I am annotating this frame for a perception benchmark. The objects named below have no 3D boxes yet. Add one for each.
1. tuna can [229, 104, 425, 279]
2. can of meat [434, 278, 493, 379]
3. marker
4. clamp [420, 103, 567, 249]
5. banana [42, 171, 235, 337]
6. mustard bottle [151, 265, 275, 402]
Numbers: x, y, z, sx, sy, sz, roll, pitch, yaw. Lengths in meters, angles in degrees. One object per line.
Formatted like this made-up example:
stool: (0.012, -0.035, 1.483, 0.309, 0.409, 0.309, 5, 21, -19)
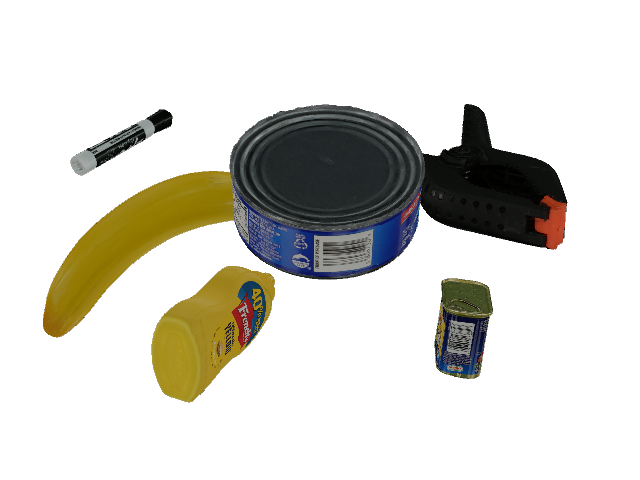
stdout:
tuna can: (0.003, -0.022, 0.478, 0.086, 0.034, 0.086, 0, 43, 0)
can of meat: (0.165, 0.102, 1.246, 0.057, 0.084, 0.102, 7, 20, 2)
marker: (-0.182, -0.093, 0.993, 0.020, 0.020, 0.120, 0, 27, 41)
clamp: (0.085, -0.044, 0.726, 0.164, 0.036, 0.210, -12, 27, -19)
banana: (-0.115, 0.001, 0.733, 0.198, 0.069, 0.037, -24, 9, 6)
mustard bottle: (-0.099, 0.080, 1.101, 0.058, 0.096, 0.191, 12, 28, 22)
